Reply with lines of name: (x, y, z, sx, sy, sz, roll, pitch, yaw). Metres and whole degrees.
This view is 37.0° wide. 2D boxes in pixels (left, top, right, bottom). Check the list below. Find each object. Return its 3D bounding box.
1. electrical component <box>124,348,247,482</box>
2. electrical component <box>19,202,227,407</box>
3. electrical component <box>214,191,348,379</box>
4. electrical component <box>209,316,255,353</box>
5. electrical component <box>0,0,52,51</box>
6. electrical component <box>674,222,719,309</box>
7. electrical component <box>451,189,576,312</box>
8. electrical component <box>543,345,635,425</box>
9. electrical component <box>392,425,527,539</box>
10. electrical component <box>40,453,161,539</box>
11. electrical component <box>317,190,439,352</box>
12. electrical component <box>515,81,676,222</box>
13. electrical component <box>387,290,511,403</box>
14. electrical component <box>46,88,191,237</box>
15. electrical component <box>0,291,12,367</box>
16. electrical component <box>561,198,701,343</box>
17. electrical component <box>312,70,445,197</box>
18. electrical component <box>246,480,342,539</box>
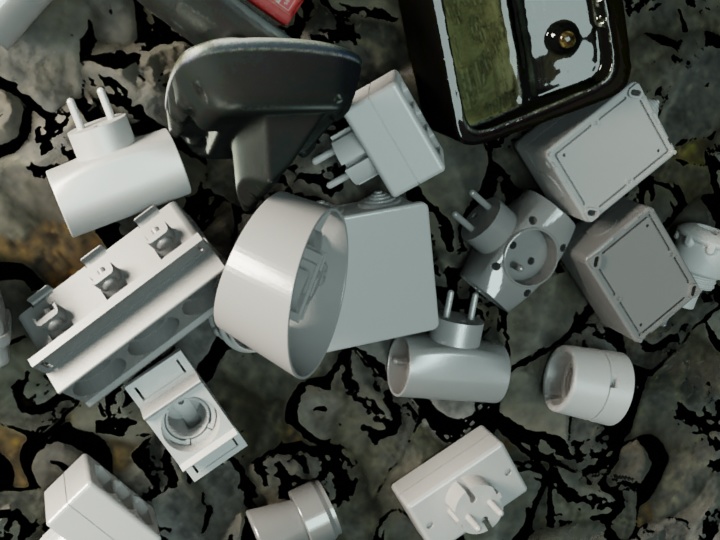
electrical component: (-0.114, 0.090, 0.695, 0.042, 0.064, 0.081, -34, 112, -8)
electrical component: (-0.141, 0.019, 0.658, 0.121, 0.078, 0.063, -37, 69, -2)
electrical component: (-0.041, 0.006, 0.631, 0.064, 0.099, 0.099, 25, 96, 11)
electrical component: (-0.071, 0.034, 0.696, 0.048, 0.062, 0.048, -5, 107, -17)
electrical component: (-0.192, -0.170, 0.614, 0.043, 0.043, 0.081, 41, 88, -23)
electrical component: (0.252, -0.002, 0.804, 0.048, 0.048, 0.062, 11, 107, -20)
electrical component: (0.097, -0.024, 0.746, 0.079, 0.044, 0.077, 39, 90, -23)
electrical component: (0.167, 0.083, 0.792, 0.047, 0.055, 0.055, 12, 100, -17)
electrical component: (0.078, 0.164, 0.771, 0.083, 0.076, 0.047, -32, 111, -8)
electrical component: (-0.182, 0.174, 0.703, 0.077, 0.047, 0.065, -45, 113, -2)
electrical component: (0.000, 0.000, 0.718, 0.100, 0.048, 0.099, -11, 107, -15)
electrical component: (0.165, -0.089, 0.743, 0.096, 0.061, 0.061, -38, 112, -6)
electrical component: (0.065, 0.053, 0.756, 0.077, 0.043, 0.079, 6, 102, -19)
electrical component: (-0.152, -0.070, 0.652, 0.077, 0.044, 0.079, -22, 109, -12)
electrical component: (-0.264, 0.034, 0.624, 0.113, 0.078, 0.057, -15, 105, -14)
electrical component: (0.193, 0.002, 0.775, 0.062, 0.061, 0.096, -39, 112, -5)
electrical component: (0.006, -0.080, 0.700, 0.077, 0.047, 0.065, -28, 107, 13)
electrical component: (-0.046, 0.177, 0.750, 0.055, 0.045, 0.045, -23, 110, -12)
